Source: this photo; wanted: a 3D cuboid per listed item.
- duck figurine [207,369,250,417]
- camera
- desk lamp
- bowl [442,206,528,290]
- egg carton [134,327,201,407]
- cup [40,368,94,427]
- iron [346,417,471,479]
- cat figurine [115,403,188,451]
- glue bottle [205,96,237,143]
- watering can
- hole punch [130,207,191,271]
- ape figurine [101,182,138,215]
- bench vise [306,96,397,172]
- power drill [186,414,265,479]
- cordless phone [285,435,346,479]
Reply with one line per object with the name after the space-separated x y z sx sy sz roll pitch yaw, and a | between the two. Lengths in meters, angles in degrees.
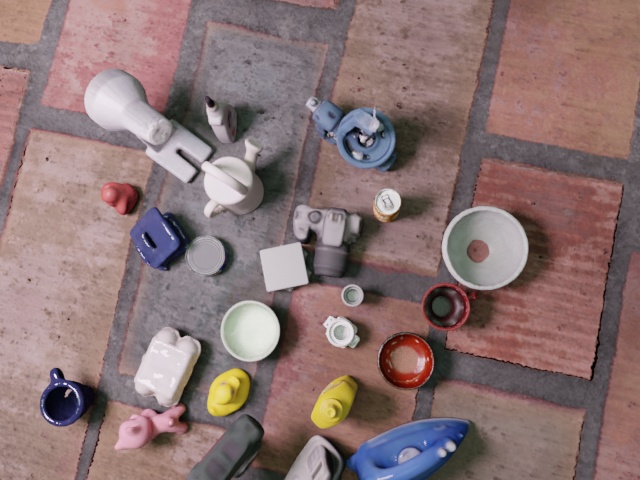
-0.191 0.311 1.154 0.077 0.086 0.104 38 88 8 | duck figurine
0.011 0.004 1.165 0.143 0.101 0.137 8 84 6 | camera
-0.346 -0.233 1.167 0.203 0.213 0.118 35 87 8 | desk lamp
0.325 0.019 1.150 0.167 0.075 0.167 -1 83 5 | bowl
-0.313 0.260 1.179 0.107 0.069 0.150 22 86 7 | egg carton
-0.512 0.317 1.176 0.091 0.095 0.118 -22 82 2 | cup
0.178 0.414 1.082 0.258 0.141 0.118 -28 82 1 | iron
-0.341 0.376 1.143 0.127 0.118 0.067 -14 82 3 | cat figurine
-0.208 -0.258 1.178 0.037 0.173 0.078 -1 83 5 | glue bottle
-0.178 -0.123 1.149 0.101 0.194 0.173 13 85 7 | watering can
-0.340 0.000 1.201 0.101 0.091 0.108 -37 82 0 | hole punch
-0.434 -0.093 1.219 0.076 0.092 0.078 -20 82 2 | ape figurine
0.056 -0.215 1.127 0.207 0.220 0.121 17 85 7 | bench vise
-0.184 0.425 1.078 0.075 0.208 0.230 37 88 8 | power drill
-0.017 0.458 1.072 0.094 0.185 0.148 30 87 8 | cordless phone
